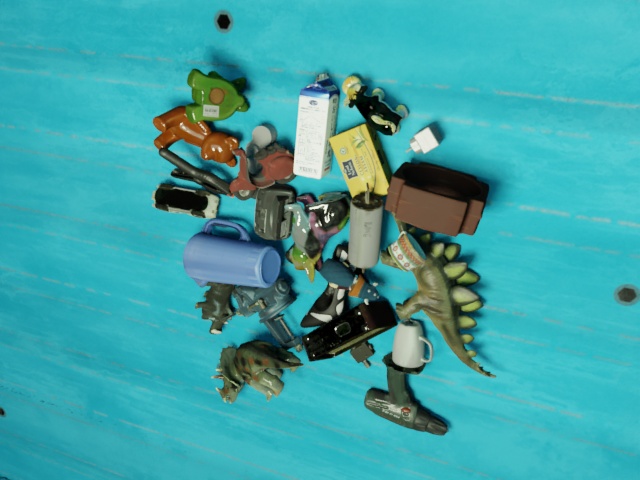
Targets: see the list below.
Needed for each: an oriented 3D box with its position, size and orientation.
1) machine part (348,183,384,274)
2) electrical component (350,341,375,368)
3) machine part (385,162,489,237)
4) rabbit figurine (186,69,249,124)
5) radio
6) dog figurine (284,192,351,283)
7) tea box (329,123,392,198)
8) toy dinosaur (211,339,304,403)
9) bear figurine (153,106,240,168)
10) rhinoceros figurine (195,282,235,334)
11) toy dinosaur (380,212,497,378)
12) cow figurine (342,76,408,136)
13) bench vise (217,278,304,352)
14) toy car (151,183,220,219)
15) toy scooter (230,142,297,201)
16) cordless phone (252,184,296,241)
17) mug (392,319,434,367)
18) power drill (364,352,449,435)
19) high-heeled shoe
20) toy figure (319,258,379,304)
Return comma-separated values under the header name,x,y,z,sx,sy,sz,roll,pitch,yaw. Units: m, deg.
name,x,y,z,sx,sy,sz,roll,pitch,yaw
machine part,0.106,-0.020,1.250,0.079,0.079,0.242,14,129,16
electrical component,0.116,0.301,1.453,0.063,0.021,0.094,-35,94,27
machine part,0.251,-0.090,1.154,0.202,0.201,0.087,17,117,14
rabbit figurine,-0.252,-0.354,1.289,0.159,0.170,0.121,-10,113,-19
radio,0.071,0.235,1.376,0.229,0.131,0.073,-34,68,27
dog figurine,-0.003,-0.004,1.341,0.192,0.108,0.219,-1,113,18
tea box,0.101,-0.180,1.253,0.098,0.068,0.169,-19,103,25
toy dinosaur,-0.176,0.335,1.465,0.192,0.131,0.404,31,142,-5
bear figurine,-0.308,-0.246,1.356,0.196,0.132,0.120,41,148,7
rhinoceros figurine,-0.292,0.183,1.542,0.112,0.073,0.190,19,114,3
toy dinosaur,0.279,0.130,1.280,0.199,0.105,0.470,-18,101,25
cow figurine,0.109,-0.295,1.191,0.167,0.098,0.068,37,124,4
bench vise,-0.134,0.210,1.463,0.224,0.129,0.240,-33,91,30
toy car,-0.368,-0.105,1.460,0.202,0.056,0.073,11,84,18
toy scooter,-0.142,-0.180,1.290,0.184,0.075,0.135,-26,132,-7
cordless phone,-0.156,-0.083,1.393,0.184,0.089,0.146,20,117,26
mug,0.234,0.260,1.355,0.110,0.081,0.107,11,110,44
power drill,0.235,0.405,1.421,0.232,0.086,0.207,10,121,20
high-heeled shoe,0.012,0.122,1.379,0.249,0.086,0.145,-38,113,11
toy figure,0.073,0.099,1.302,0.154,0.058,0.064,32,103,-4
